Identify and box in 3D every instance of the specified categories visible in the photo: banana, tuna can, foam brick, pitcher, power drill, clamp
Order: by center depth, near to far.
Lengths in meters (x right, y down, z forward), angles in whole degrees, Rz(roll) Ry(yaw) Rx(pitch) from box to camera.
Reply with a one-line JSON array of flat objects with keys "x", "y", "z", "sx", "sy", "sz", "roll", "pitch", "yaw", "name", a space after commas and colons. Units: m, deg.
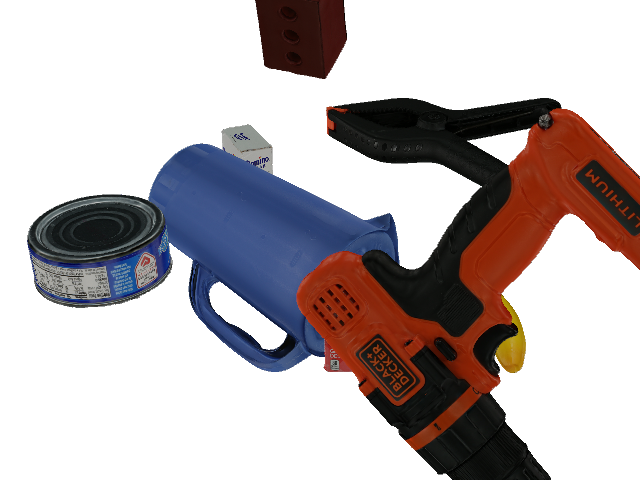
[{"x": 0.105, "y": 0.039, "z": 0.561, "sx": 0.188, "sy": 0.184, "sz": 0.057, "roll": -43, "pitch": -4, "yaw": 15, "name": "power drill"}, {"x": -0.136, "y": 0.004, "z": 0.658, "sx": 0.086, "sy": 0.034, "sz": 0.086, "roll": -2, "pitch": 30, "yaw": 1, "name": "tuna can"}, {"x": -0.014, "y": -0.169, "z": 0.802, "sx": 0.053, "sy": 0.051, "sz": 0.078, "roll": 13, "pitch": -35, "yaw": 16, "name": "foam brick"}, {"x": 0.109, "y": -0.099, "z": 0.958, "sx": 0.210, "sy": 0.036, "sz": 0.164, "roll": 14, "pitch": 36, "yaw": 23, "name": "clamp"}, {"x": -0.059, "y": 0.008, "z": 1.030, "sx": 0.243, "sy": 0.145, "sz": 0.148, "roll": 31, "pitch": 32, "yaw": 32, "name": "pitcher"}, {"x": 0.160, "y": 0.073, "z": 1.120, "sx": 0.069, "sy": 0.037, "sz": 0.198, "roll": -38, "pitch": 40, "yaw": -14, "name": "banana"}]

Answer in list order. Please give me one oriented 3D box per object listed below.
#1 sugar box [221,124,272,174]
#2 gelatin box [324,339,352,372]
[{"x": -0.088, "y": -0.044, "z": 1.311, "sx": 0.048, "sy": 0.176, "sz": 0.093, "roll": -12, "pitch": 26, "yaw": -17, "name": "sugar box"}, {"x": 0.047, "y": 0.064, "z": 0.819, "sx": 0.089, "sy": 0.073, "sz": 0.030, "roll": 2, "pitch": 17, "yaw": 8, "name": "gelatin box"}]
